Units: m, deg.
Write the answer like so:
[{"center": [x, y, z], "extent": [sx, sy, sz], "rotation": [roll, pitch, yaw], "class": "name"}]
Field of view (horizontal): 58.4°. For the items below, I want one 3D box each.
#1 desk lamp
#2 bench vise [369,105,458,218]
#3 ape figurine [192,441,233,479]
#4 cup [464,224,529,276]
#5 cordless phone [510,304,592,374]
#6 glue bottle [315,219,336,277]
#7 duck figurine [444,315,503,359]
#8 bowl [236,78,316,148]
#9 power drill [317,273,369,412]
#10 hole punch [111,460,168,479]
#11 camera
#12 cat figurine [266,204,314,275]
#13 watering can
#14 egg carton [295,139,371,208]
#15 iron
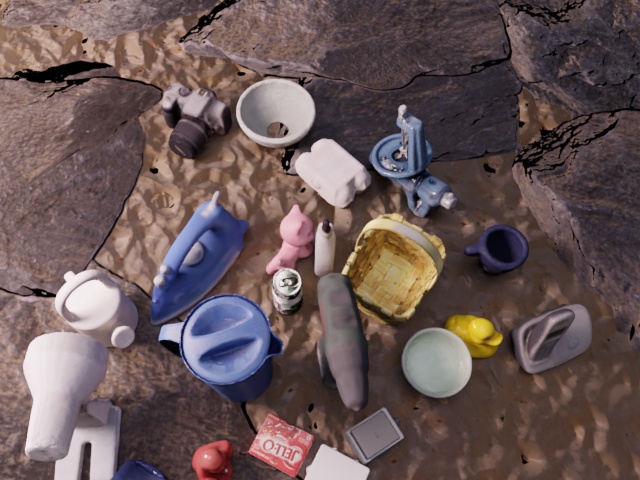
[{"center": [-0.384, 0.268, 0.892], "extent": [0.118, 0.213, 0.203], "rotation": [-4, 65, -3], "class": "desk lamp"}, {"center": [0.193, -0.158, 1.106], "extent": [0.207, 0.220, 0.122], "rotation": [29, 67, 12], "class": "bench vise"}, {"center": [-0.172, 0.359, 0.923], "extent": [0.076, 0.092, 0.078], "rotation": [31, 68, 13], "class": "ape figurine"}, {"center": [0.326, 0.031, 1.091], "extent": [0.118, 0.095, 0.091], "rotation": [-4, 65, -4], "class": "cup"}, {"center": [0.418, 0.154, 0.986], "extent": [0.148, 0.185, 0.094], "rotation": [-22, 67, -11], "class": "cordless phone"}, {"center": [0.010, 0.004, 1.050], "extent": [0.037, 0.173, 0.078], "rotation": [1, 65, -1], "class": "glue bottle"}, {"center": [0.279, 0.165, 1.031], "extent": [0.104, 0.086, 0.077], "rotation": [26, 67, 10], "class": "duck figurine"}, {"center": [-0.092, -0.257, 1.224], "extent": [0.167, 0.075, 0.167], "rotation": [1, 65, -1], "class": "bowl"}, {"center": [0.038, 0.181, 0.948], "extent": [0.075, 0.208, 0.229], "rotation": [-8, 65, -5], "class": "power drill"}, {"center": [-0.287, 0.405, 0.898], "extent": [0.108, 0.091, 0.101], "rotation": [27, 67, 11], "class": "hole punch"}, {"center": [-0.276, -0.250, 1.200], "extent": [0.143, 0.101, 0.137], "rotation": [22, 66, 8], "class": "camera"}, {"center": [-0.053, 0.004, 1.079], "extent": [0.067, 0.118, 0.128], "rotation": [24, 66, 9], "class": "cat figurine"}, {"center": [-0.378, 0.113, 0.975], "extent": [0.172, 0.194, 0.101], "rotation": [21, 66, 8], "class": "watering can"}, {"center": [0.025, -0.137, 1.174], "extent": [0.150, 0.069, 0.107], "rotation": [42, 70, 16], "class": "egg carton"}, {"center": [-0.240, 0.030, 1.047], "extent": [0.118, 0.141, 0.258], "rotation": [28, 67, 11], "class": "iron"}]
